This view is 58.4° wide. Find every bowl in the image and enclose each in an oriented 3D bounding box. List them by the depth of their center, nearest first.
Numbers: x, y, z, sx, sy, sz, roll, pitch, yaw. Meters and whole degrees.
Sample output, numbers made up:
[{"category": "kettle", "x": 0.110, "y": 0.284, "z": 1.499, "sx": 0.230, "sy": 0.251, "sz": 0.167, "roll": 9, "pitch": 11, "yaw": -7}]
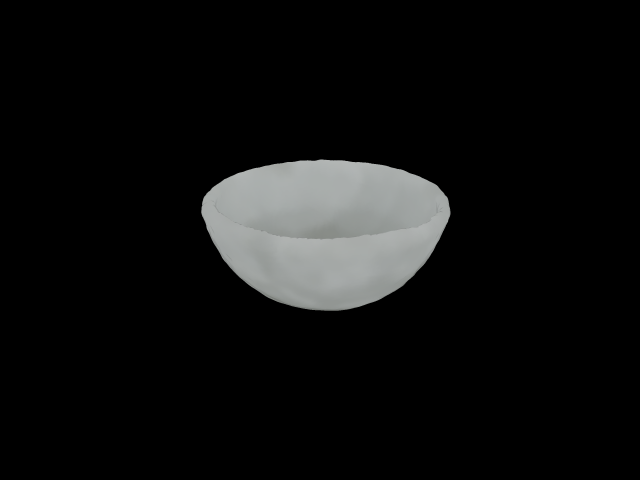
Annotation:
[{"category": "bowl", "x": 0.004, "y": 0.001, "z": 0.400, "sx": 0.167, "sy": 0.075, "sz": 0.167, "roll": 0, "pitch": 24, "yaw": 0}]
